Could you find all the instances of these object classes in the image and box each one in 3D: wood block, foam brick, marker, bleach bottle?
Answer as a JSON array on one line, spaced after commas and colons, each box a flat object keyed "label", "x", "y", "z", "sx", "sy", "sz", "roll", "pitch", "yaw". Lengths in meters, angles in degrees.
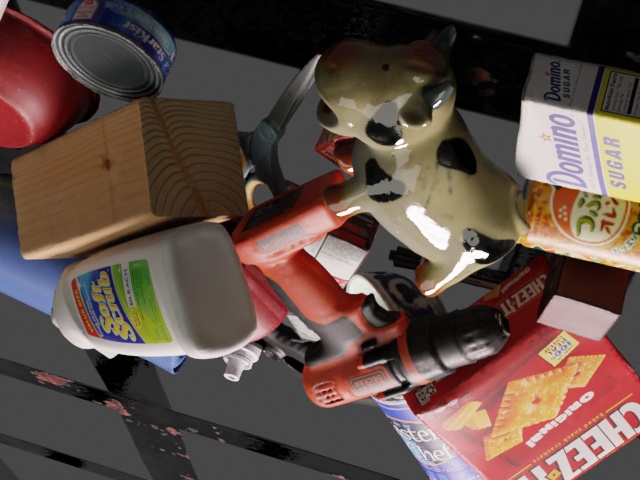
[{"label": "wood block", "x": -0.160, "y": -0.044, "z": 0.865, "sx": 0.090, "sy": 0.091, "sz": 0.207, "roll": -3, "pitch": 173, "yaw": -42}, {"label": "foam brick", "x": 0.201, "y": 0.027, "z": 0.805, "sx": 0.051, "sy": 0.078, "sz": 0.053, "roll": 18, "pitch": 152, "yaw": 5}, {"label": "marker", "x": 0.119, "y": 0.027, "z": 0.923, "sx": 0.121, "sy": 0.020, "sz": 0.020, "roll": 14, "pitch": 153, "yaw": 11}, {"label": "bleach bottle", "x": -0.153, "y": 0.054, "z": 0.867, "sx": 0.067, "sy": 0.102, "sz": 0.251, "roll": -16, "pitch": 180, "yaw": -39}]

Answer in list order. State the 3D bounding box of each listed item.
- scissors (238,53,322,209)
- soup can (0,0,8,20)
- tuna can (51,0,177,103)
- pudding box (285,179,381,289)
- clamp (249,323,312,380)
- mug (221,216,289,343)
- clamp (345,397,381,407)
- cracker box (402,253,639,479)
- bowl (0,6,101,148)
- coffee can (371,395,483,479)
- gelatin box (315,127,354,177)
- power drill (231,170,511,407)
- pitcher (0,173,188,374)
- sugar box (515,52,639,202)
[{"label": "scissors", "x": -0.030, "y": -0.067, "z": 0.819, "sx": 0.096, "sy": 0.016, "sz": 0.202, "roll": 56, "pitch": 144, "yaw": -9}, {"label": "soup can", "x": -0.243, "y": -0.180, "z": 0.726, "sx": 0.068, "sy": 0.068, "sz": 0.102, "roll": 28, "pitch": 153, "yaw": -17}, {"label": "tuna can", "x": -0.148, "y": -0.139, "z": 0.774, "sx": 0.086, "sy": 0.033, "sz": 0.086, "roll": 16, "pitch": 153, "yaw": 8}, {"label": "pudding box", "x": -0.006, "y": 0.001, "z": 0.938, "sx": 0.090, "sy": 0.039, "sz": 0.114, "roll": 24, "pitch": 150, "yaw": -3}, {"label": "clamp", "x": -0.051, "y": 0.107, "z": 1.143, "sx": 0.171, "sy": 0.039, "sz": 0.120, "roll": 40, "pitch": 160, "yaw": -9}, {"label": "mug", "x": -0.081, "y": 0.031, "z": 0.923, "sx": 0.081, "sy": 0.093, "sz": 0.117, "roll": 48, "pitch": 176, "yaw": -42}, {"label": "clamp", "x": 0.112, "y": 0.187, "z": 1.204, "sx": 0.164, "sy": 0.036, "sz": 0.210, "roll": 34, "pitch": 147, "yaw": -26}, {"label": "cracker box", "x": 0.185, "y": 0.133, "z": 0.927, "sx": 0.164, "sy": 0.072, "sz": 0.213, "roll": -37, "pitch": 130, "yaw": 9}, {"label": "bowl", "x": -0.262, "y": -0.123, "z": 0.858, "sx": 0.162, "sy": 0.055, "sz": 0.162, "roll": 16, "pitch": 153, "yaw": 8}, {"label": "coffee can", "x": 0.121, "y": 0.166, "z": 1.052, "sx": 0.103, "sy": 0.102, "sz": 0.140, "roll": -7, "pitch": 128, "yaw": 41}, {"label": "gelatin box", "x": 0.053, "y": -0.063, "z": 0.787, "sx": 0.089, "sy": 0.030, "sz": 0.073, "roll": 33, "pitch": 150, "yaw": -24}, {"label": "power drill", "x": 0.031, "y": 0.041, "z": 0.828, "sx": 0.185, "sy": 0.057, "sz": 0.187, "roll": -23, "pitch": 112, "yaw": 28}, {"label": "pitcher", "x": -0.220, "y": 0.026, "z": 1.045, "sx": 0.243, "sy": 0.145, "sz": 0.149, "roll": 22, "pitch": 141, "yaw": 4}, {"label": "sugar box", "x": 0.214, "y": -0.060, "z": 0.670, "sx": 0.176, "sy": 0.048, "sz": 0.093, "roll": 11, "pitch": 154, "yaw": 14}]
